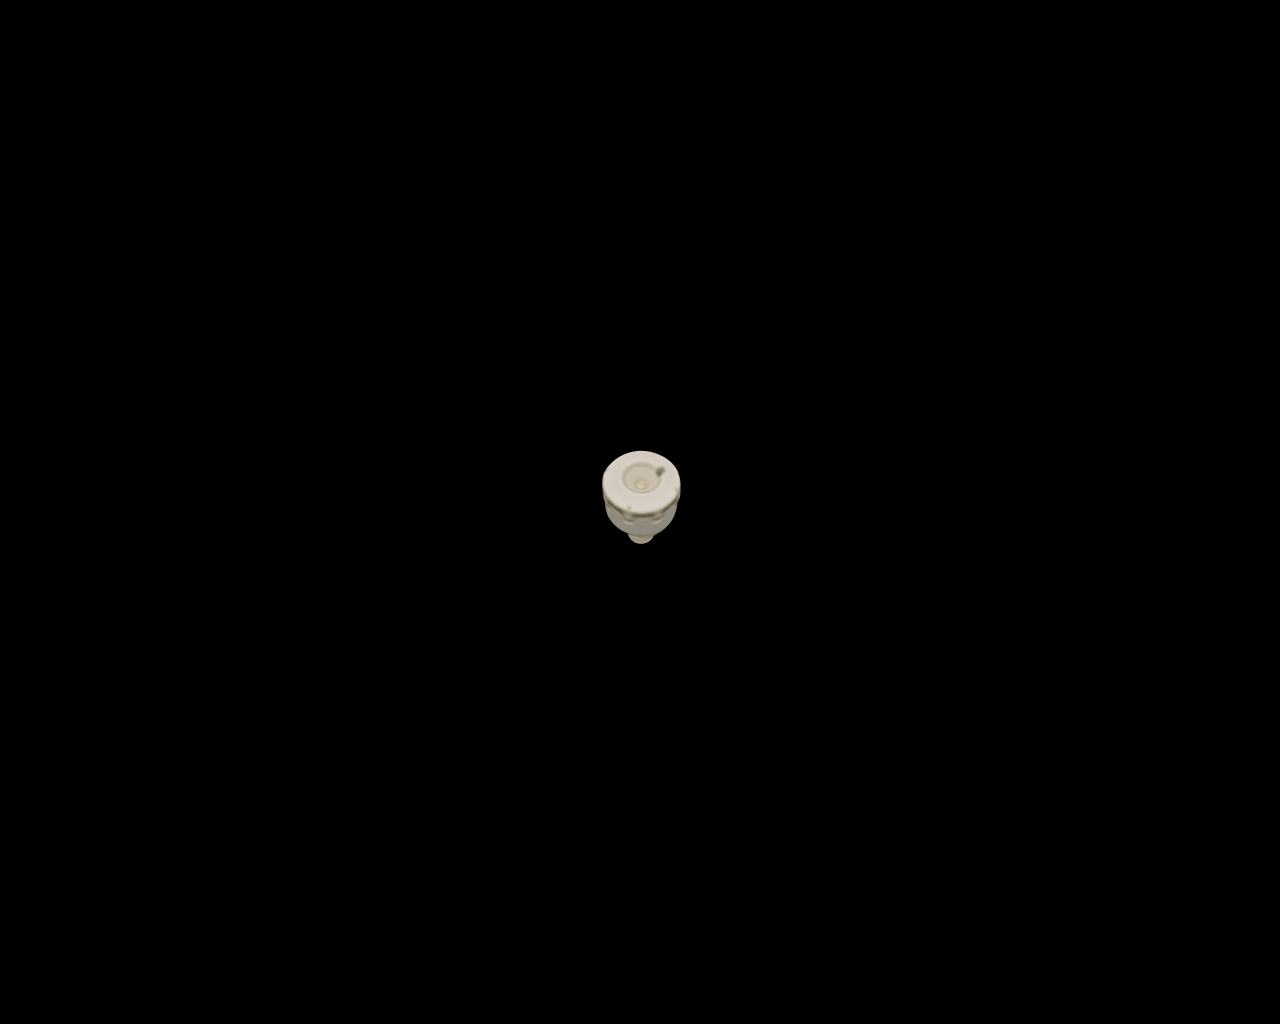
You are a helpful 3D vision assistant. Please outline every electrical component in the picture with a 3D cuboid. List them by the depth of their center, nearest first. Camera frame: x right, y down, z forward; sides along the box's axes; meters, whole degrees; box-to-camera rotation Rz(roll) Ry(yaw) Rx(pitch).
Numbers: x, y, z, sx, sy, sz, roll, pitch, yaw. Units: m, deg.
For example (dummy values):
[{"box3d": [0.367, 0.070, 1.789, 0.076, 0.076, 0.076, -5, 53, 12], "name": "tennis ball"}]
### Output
[{"box3d": [0.001, -0.003, 0.650, 0.048, 0.048, 0.062, 0, -36, 0], "name": "electrical component"}]
